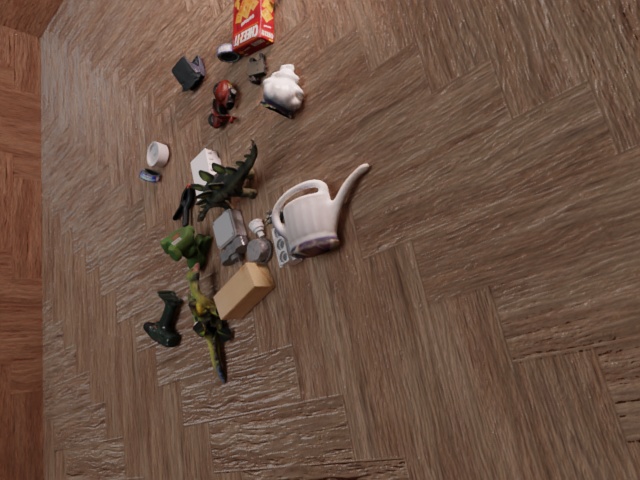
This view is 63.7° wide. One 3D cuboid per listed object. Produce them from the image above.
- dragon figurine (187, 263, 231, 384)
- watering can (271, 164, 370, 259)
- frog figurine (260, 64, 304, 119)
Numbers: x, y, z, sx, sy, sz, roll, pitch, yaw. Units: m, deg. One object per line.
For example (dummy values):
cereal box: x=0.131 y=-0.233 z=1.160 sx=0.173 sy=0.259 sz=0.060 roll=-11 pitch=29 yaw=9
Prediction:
dragon figurine: x=-0.411 y=0.287 z=1.837 sx=0.243 sy=0.123 sz=0.407 roll=-168 pitch=69 yaw=-65
watering can: x=0.004 y=-0.074 z=1.467 sx=0.345 sy=0.103 sz=0.227 roll=-20 pitch=73 yaw=29
frog figurine: x=-0.112 y=-0.484 z=1.639 sx=0.138 sy=0.122 sz=0.159 roll=23 pitch=93 yaw=11
